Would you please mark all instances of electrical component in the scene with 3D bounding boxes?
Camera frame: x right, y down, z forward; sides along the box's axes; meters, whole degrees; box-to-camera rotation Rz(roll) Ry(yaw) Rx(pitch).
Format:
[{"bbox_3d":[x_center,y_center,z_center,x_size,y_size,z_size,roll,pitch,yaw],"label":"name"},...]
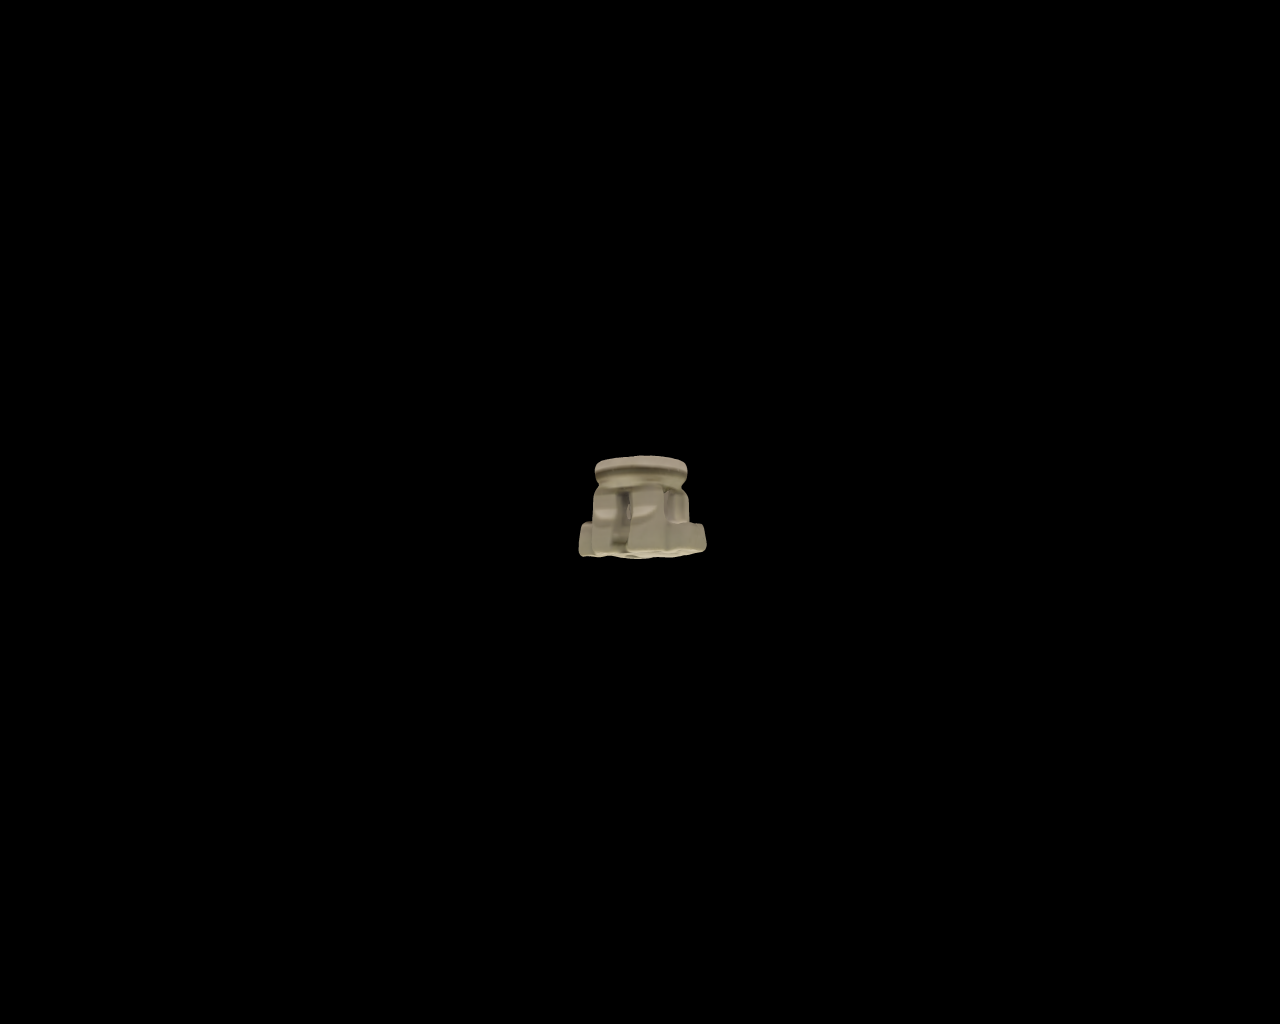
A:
[{"bbox_3d":[0.001,-0.003,0.650,0.078,0.057,0.058,-4,-7,29],"label":"electrical component"}]
